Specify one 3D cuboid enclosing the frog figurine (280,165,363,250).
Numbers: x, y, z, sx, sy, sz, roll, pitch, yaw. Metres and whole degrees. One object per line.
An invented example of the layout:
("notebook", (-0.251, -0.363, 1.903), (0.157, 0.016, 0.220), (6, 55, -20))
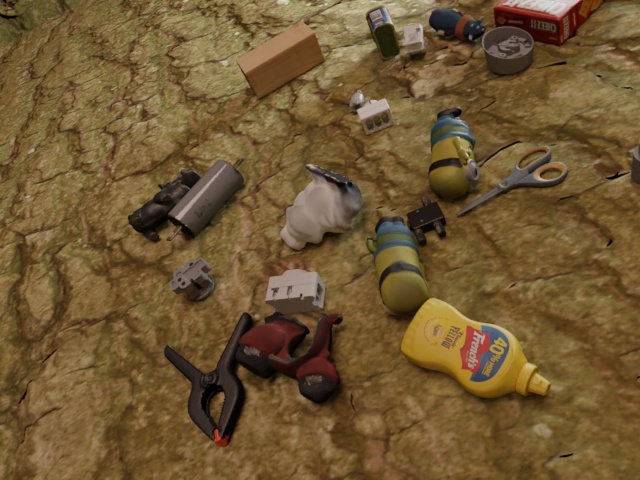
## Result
("frog figurine", (0.003, -0.048, 0.962), (0.139, 0.123, 0.158), (29, 105, 32))
